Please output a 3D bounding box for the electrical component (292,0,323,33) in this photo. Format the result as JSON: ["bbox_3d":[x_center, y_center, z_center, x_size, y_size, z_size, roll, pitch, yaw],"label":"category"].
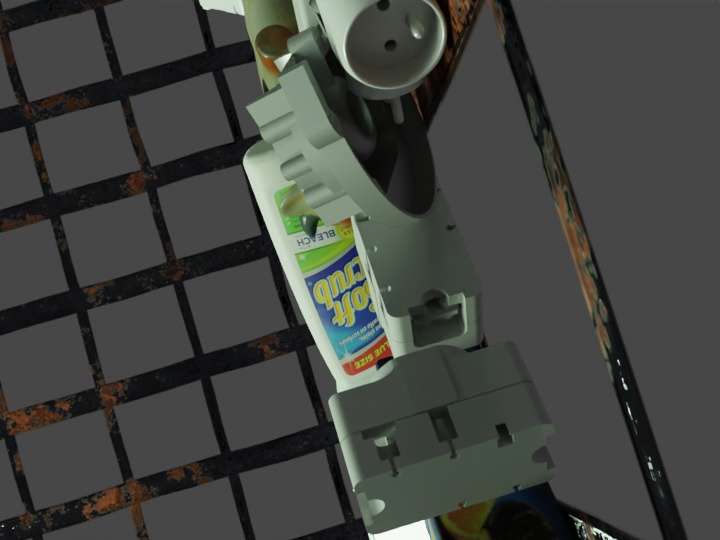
[{"bbox_3d":[-0.015,-0.156,0.573,0.065,0.047,0.076,78,175,-53],"label":"electrical component"}]

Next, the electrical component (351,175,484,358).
[{"bbox_3d":[0.030,0.000,0.576,0.055,0.050,0.089,79,174,-54],"label":"electrical component"}]

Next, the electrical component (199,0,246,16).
[{"bbox_3d":[-0.070,-0.230,0.771,0.062,0.096,0.061,25,139,45],"label":"electrical component"}]

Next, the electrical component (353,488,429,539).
[{"bbox_3d":[0.046,0.179,0.804,0.096,0.061,0.061,-20,86,44],"label":"electrical component"}]

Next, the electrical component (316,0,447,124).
[{"bbox_3d":[0.009,-0.102,0.470,0.077,0.044,0.079,-110,5,-49],"label":"electrical component"}]

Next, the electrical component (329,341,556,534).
[{"bbox_3d":[0.036,0.073,0.489,0.050,0.089,0.055,77,175,-48],"label":"electrical component"}]
